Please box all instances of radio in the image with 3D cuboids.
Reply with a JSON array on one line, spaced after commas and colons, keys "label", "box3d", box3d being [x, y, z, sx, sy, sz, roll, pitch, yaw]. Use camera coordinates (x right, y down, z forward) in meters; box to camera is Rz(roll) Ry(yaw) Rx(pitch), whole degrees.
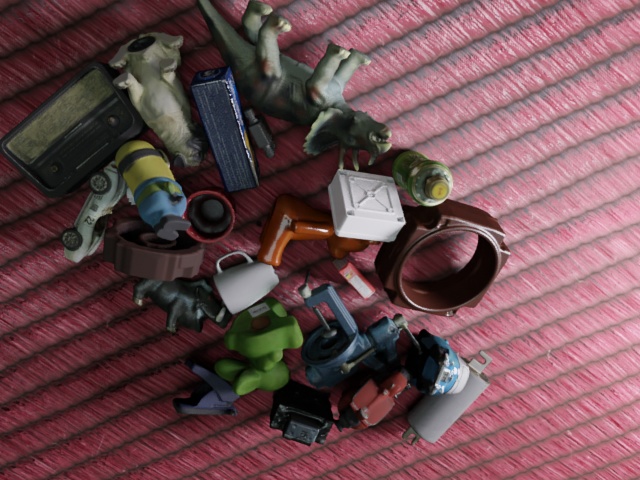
[{"label": "radio", "box3d": [-0.410, -0.182, 0.917, 0.229, 0.073, 0.131, -37, 103, 9]}]

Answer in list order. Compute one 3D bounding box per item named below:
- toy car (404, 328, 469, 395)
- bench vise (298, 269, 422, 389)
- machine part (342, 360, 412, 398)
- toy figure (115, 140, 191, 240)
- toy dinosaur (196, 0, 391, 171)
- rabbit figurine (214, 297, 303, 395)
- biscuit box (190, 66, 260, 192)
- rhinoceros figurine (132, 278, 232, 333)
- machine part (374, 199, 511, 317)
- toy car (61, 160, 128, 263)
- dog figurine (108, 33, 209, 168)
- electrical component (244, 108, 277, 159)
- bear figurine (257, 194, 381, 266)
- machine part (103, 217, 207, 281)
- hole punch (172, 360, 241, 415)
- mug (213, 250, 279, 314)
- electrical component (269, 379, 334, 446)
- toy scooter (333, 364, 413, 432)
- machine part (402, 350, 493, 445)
[{"label": "toy car", "box3d": [0.225, 0.237, 1.001, 0.103, 0.162, 0.109, 21, 88, -7]}, {"label": "bench vise", "box3d": [0.046, 0.166, 1.000, 0.224, 0.129, 0.240, -27, 113, 10]}, {"label": "machine part", "box3d": [0.112, 0.299, 1.082, 0.139, 0.039, 0.084, -25, 110, 4]}, {"label": "toy figure", "box3d": [-0.274, -0.088, 0.884, 0.082, 0.089, 0.180, -28, 64, 0]}, {"label": "toy dinosaur", "box3d": [-0.058, -0.260, 0.888, 0.405, 0.131, 0.192, 27, 112, 1]}, {"label": "rabbit figurine", "box3d": [-0.103, 0.220, 0.986, 0.159, 0.121, 0.170, -28, 125, -28]}, {"label": "biscuit box", "box3d": [-0.154, -0.182, 0.899, 0.063, 0.059, 0.202, -9, 126, 5]}, {"label": "rhinoceros figurine", "box3d": [-0.256, 0.111, 1.007, 0.190, 0.073, 0.112, 34, 91, -8]}, {"label": "machine part", "box3d": [0.215, 0.034, 0.954, 0.201, 0.087, 0.200, 14, 119, -20]}, {"label": "toy car", "box3d": [-0.394, -0.052, 0.953, 0.056, 0.073, 0.201, 31, 102, -6]}, {"label": "dog figurine", "box3d": [-0.256, -0.233, 0.909, 0.121, 0.172, 0.190, -10, 140, 8]}, {"label": "electrical component", "box3d": [-0.102, -0.188, 0.922, 0.021, 0.063, 0.093, -21, 119, 13]}, {"label": "bear figurine", "box3d": [0.000, -0.006, 0.958, 0.196, 0.120, 0.131, 19, 110, -14]}, {"label": "machine part", "box3d": [-0.283, 0.014, 0.928, 0.179, 0.179, 0.056, 12, 107, -5]}, {"label": "hole punch", "box3d": [-0.213, 0.282, 1.026, 0.116, 0.142, 0.092, 13, 77, -20]}, {"label": "mug", "box3d": [-0.137, 0.068, 0.996, 0.107, 0.081, 0.109, -25, 99, -6]}, {"label": "electrical component", "box3d": [-0.035, 0.334, 1.037, 0.115, 0.134, 0.058, 18, 104, -8]}, {"label": "toy scooter", "box3d": [0.081, 0.298, 0.968, 0.075, 0.135, 0.184, 50, 127, 9]}, {"label": "machine part", "box3d": [0.255, 0.318, 1.071, 0.079, 0.079, 0.243, 38, 100, -11]}]
